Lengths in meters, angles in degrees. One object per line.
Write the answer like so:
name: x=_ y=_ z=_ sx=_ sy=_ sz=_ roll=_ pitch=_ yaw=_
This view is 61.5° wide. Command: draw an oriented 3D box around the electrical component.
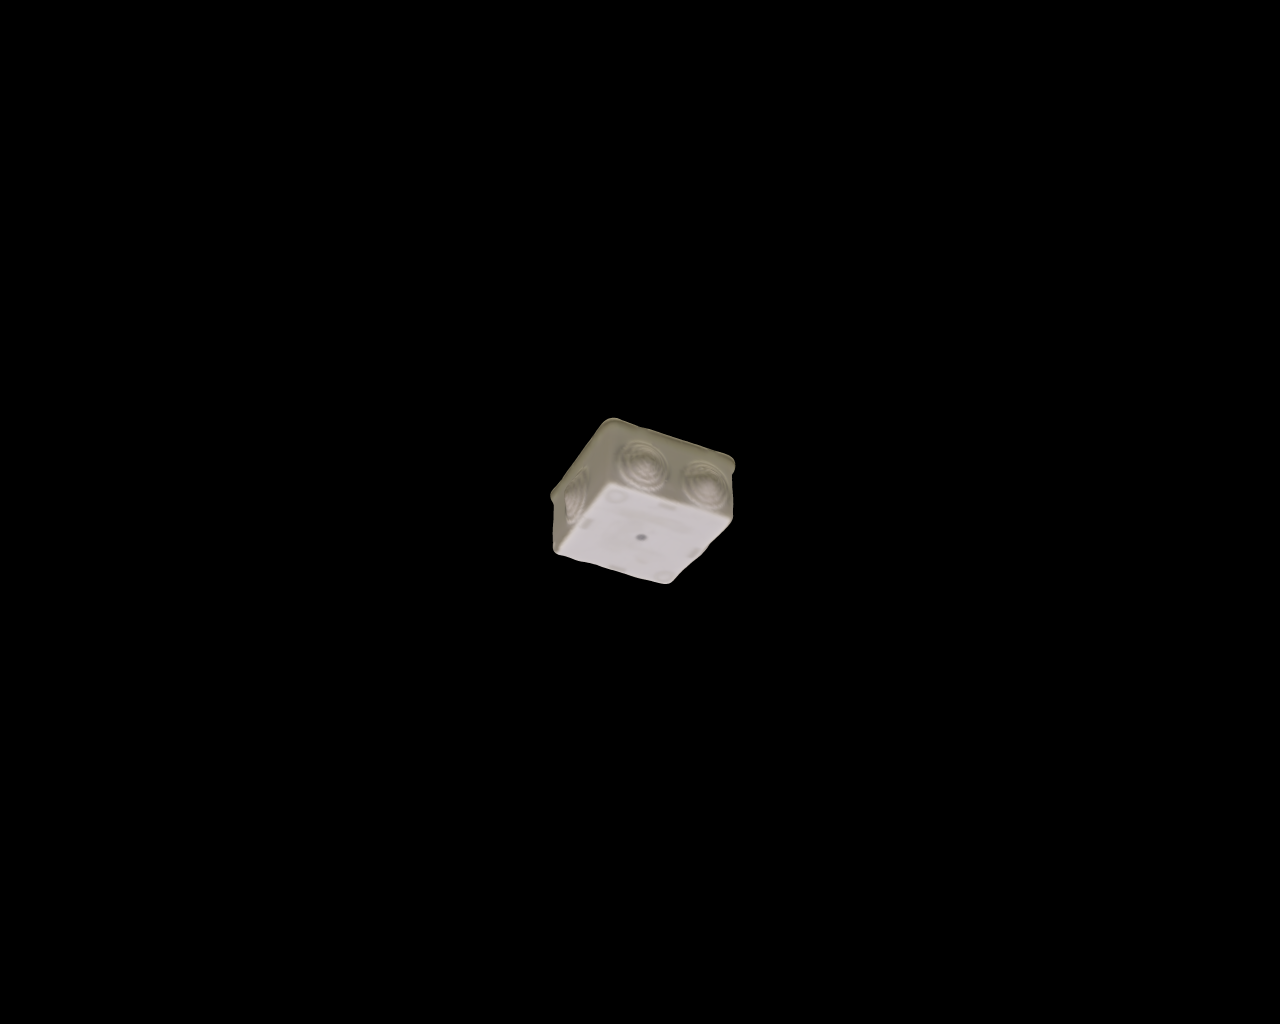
electrical component: x=0.001 y=-0.003 z=0.650 sx=0.100 sy=0.048 sz=0.099 roll=17 pitch=-40 yaw=-22
